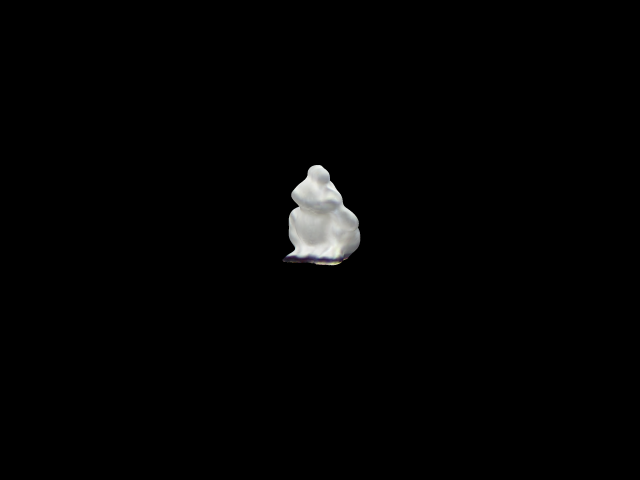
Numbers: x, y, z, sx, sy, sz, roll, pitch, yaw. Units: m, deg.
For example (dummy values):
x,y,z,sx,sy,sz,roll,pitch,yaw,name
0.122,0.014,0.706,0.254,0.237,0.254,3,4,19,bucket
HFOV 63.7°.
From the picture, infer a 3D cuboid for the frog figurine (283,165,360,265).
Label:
x,y,z,sx,sy,sz,roll,pitch,yaw,name
0.003,-0.043,0.850,0.123,0.159,0.137,-2,4,-34,frog figurine
